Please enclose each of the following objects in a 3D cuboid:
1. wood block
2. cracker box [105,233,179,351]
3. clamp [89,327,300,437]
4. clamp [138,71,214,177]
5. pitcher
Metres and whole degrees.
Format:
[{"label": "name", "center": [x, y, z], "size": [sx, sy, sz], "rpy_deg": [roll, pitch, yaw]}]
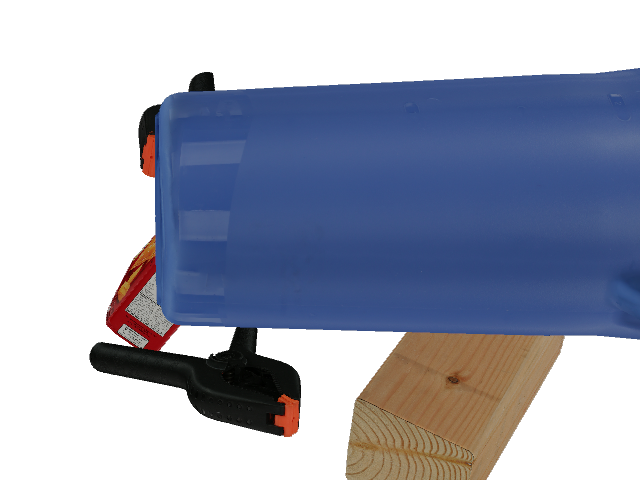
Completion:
[{"label": "wood block", "center": [0.109, 0.100, 0.796], "size": [0.091, 0.090, 0.205], "rpy_deg": [23, 43, 21]}, {"label": "cracker box", "center": [-0.132, -0.002, 1.137], "size": [0.072, 0.214, 0.164], "rpy_deg": [36, 23, -12]}, {"label": "clamp", "center": [-0.074, 0.110, 0.906], "size": [0.164, 0.036, 0.210], "rpy_deg": [-13, 21, -40]}, {"label": "clamp", "center": [-0.079, -0.083, 0.749], "size": [0.120, 0.039, 0.171], "rpy_deg": [19, 23, 29]}, {"label": "pitcher", "center": [0.043, -0.022, 0.517], "size": [0.242, 0.145, 0.149], "rpy_deg": [0, -6, -8]}]
